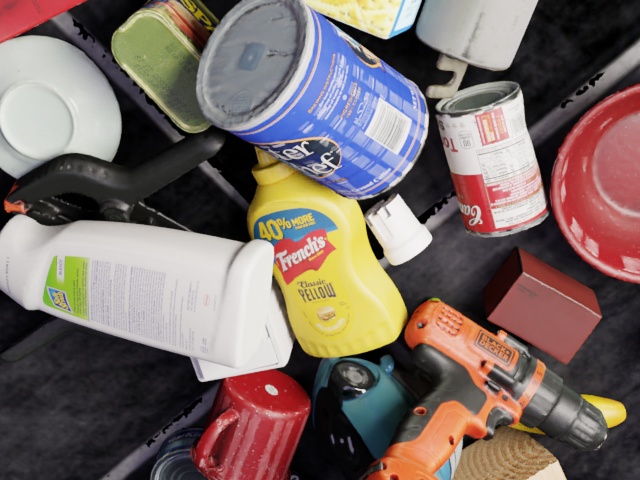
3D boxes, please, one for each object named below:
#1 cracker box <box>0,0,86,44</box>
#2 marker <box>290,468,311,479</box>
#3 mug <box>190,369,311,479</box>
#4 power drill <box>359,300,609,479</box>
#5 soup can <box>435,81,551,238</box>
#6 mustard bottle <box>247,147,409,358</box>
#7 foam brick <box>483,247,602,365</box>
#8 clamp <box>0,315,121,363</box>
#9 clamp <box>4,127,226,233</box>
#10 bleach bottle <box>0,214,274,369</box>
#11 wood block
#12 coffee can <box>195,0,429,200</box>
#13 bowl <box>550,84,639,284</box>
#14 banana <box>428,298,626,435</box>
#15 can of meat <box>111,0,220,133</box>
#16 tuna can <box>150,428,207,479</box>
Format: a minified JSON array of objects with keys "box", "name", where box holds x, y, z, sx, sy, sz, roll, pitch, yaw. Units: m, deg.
[{"box":[-0.217,-0.245,0.779,0.214,0.072,0.164,-22,109,16],"name":"cracker box"},{"box":[-0.015,0.228,0.986,0.121,0.020,0.020,32,114,-6],"name":"marker"},{"box":[-0.064,0.163,0.917,0.093,0.117,0.081,32,113,30],"name":"mug"},{"box":[0.123,0.156,0.817,0.184,0.187,0.057,32,139,1],"name":"power drill"},{"box":[0.132,-0.062,0.813,0.068,0.068,0.102,-13,111,13],"name":"soup can"},{"box":[-0.006,0.001,0.863,0.096,0.058,0.191,-12,111,34],"name":"mustard bottle"},{"box":[0.180,0.052,0.866,0.078,0.051,0.053,30,112,-7],"name":"foam brick"},{"box":[-0.212,0.058,0.929,0.171,0.039,0.120,8,115,5],"name":"clamp"},{"box":[-0.157,-0.036,0.864,0.210,0.036,0.165,9,136,8],"name":"clamp"},{"box":[-0.166,0.024,0.850,0.251,0.068,0.103,14,113,14],"name":"bleach bottle"},{"box":[0.185,0.276,0.927,0.090,0.090,0.206,-30,109,-9],"name":"wood block"},{"box":[-0.004,-0.100,0.758,0.103,0.103,0.140,-40,140,21],"name":"coffee can"},{"box":[0.255,-0.049,0.808,0.162,0.055,0.162,3,114,7],"name":"bowl"},{"box":[0.161,0.126,0.907,0.197,0.037,0.070,29,114,-5],"name":"banana"},{"box":[-0.103,-0.137,0.804,0.057,0.084,0.102,-39,103,21],"name":"can of meat"},{"box":[-0.113,0.219,0.988,0.086,0.033,0.086,3,114,6],"name":"tuna can"}]
